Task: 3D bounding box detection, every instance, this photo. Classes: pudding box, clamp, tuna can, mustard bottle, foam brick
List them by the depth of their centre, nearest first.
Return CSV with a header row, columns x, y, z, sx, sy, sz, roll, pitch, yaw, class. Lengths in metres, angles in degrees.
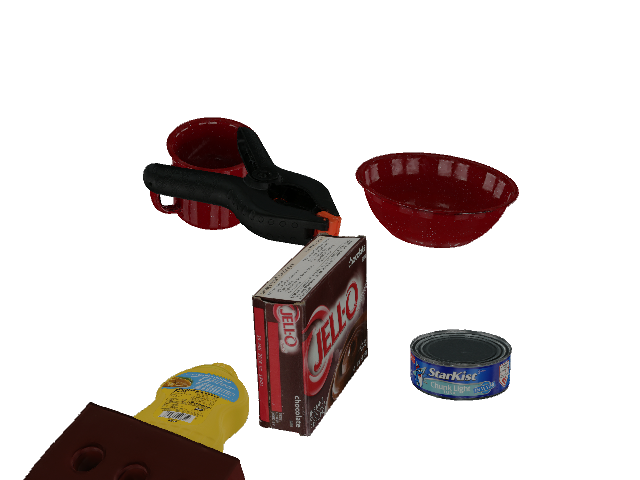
x,y,z,sx,sy,sz,roll,pitch,yaw,class
-0.074,0.112,0.440,0.078,0.051,0.053,15,43,22,foam brick
-0.004,0.055,0.673,0.039,0.090,0.113,7,24,18,pudding box
-0.059,-0.038,0.864,0.120,0.039,0.172,-26,42,-30,clamp
0.119,0.105,0.909,0.086,0.034,0.086,-1,14,0,tuna can
-0.125,0.174,1.086,0.096,0.058,0.191,7,20,12,mustard bottle

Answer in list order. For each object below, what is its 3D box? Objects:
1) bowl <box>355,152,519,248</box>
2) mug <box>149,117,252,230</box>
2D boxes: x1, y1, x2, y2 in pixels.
x,y,z,sx,sy,sz,roll,pitch,yaw,class
0.113,-0.036,1.064,0.162,0.055,0.162,4,24,-2,bowl
-0.117,-0.061,1.067,0.117,0.081,0.093,-25,48,-31,mug
